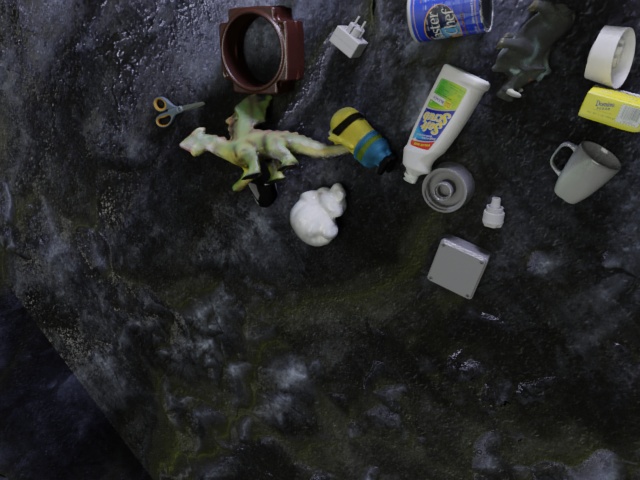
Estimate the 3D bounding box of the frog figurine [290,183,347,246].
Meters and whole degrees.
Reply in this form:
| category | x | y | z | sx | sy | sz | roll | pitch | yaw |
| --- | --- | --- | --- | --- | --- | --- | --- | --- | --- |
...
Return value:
| category | x | y | z | sx | sy | sz | roll | pitch | yaw |
| --- | --- | --- | --- | --- | --- | --- | --- | --- | --- |
| frog figurine | 0.004 | -0.064 | 1.269 | 0.157 | 0.123 | 0.139 | -40 | 66 | 47 |

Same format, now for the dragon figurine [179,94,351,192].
| category | x | y | z | sx | sy | sz | roll | pitch | yaw |
| --- | --- | --- | --- | --- | --- | --- | --- | --- | --- |
| dragon figurine | -0.135 | -0.259 | 1.260 | 0.410 | 0.120 | 0.246 | -16 | 75 | -2 |
